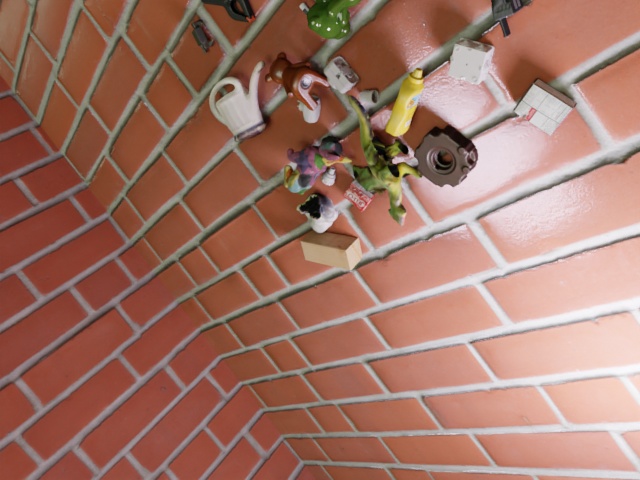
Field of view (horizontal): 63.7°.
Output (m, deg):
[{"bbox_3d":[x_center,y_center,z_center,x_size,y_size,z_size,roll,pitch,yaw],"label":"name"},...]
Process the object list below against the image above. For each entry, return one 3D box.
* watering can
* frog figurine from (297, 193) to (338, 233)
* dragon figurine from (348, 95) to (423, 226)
[{"bbox_3d":[-0.260,-0.466,1.779,0.345,0.106,0.222,-12,112,47],"label":"watering can"},{"bbox_3d":[0.006,-0.094,1.858,0.137,0.124,0.157,4,160,30],"label":"frog figurine"},{"bbox_3d":[0.165,-0.230,1.599,0.411,0.124,0.239,57,148,4],"label":"dragon figurine"}]
